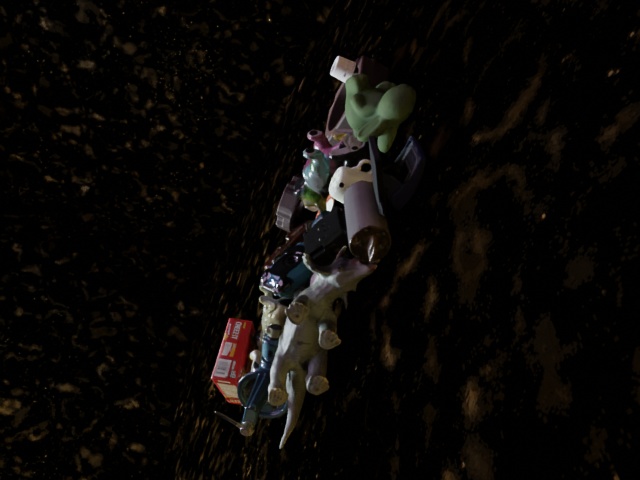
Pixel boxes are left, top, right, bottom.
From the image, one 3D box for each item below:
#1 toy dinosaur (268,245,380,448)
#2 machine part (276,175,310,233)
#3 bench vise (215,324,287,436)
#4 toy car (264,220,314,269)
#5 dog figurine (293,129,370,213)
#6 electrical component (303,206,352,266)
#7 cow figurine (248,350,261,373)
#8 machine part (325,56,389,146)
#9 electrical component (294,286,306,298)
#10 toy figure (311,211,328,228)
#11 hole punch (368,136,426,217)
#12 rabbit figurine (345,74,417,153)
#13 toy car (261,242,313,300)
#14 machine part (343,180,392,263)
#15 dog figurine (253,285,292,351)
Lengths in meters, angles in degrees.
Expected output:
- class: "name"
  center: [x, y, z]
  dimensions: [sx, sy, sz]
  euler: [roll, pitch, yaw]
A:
- class: "toy dinosaur"
  center: [-0.024, 0.185, 1.030]
  dimensions: [0.192, 0.131, 0.404]
  euler: [-72, 4, -67]
- class: "machine part"
  center: [-0.068, -0.103, 1.544]
  dimensions: [0.179, 0.056, 0.179]
  euler: [21, -90, -78]
- class: "bench vise"
  center: [-0.113, 0.301, 1.123]
  dimensions: [0.241, 0.129, 0.223]
  euler: [-60, -10, -64]
- class: "toy car"
  center: [-0.078, 0.013, 1.451]
  dimensions: [0.202, 0.053, 0.089]
  euler: [-49, 7, -21]
- class: "dog figurine"
  center: [0.028, -0.150, 1.275]
  dimensions: [0.219, 0.192, 0.108]
  euler: [86, -176, -48]
- class: "electrical component"
  center: [0.029, -0.006, 1.114]
  dimensions: [0.134, 0.058, 0.115]
  euler: [-38, 30, 17]
- class: "cow figurine"
  center: [-0.147, 0.355, 1.294]
  dimensions: [0.098, 0.068, 0.167]
  euler: [-103, 25, -67]
- class: "machine part"
  center: [0.094, -0.338, 1.357]
  dimensions: [0.201, 0.087, 0.201]
  euler: [126, 160, -49]
- class: "electrical component"
  center: [-0.033, 0.150, 1.191]
  dimensions: [0.045, 0.078, 0.102]
  euler: [-34, 36, 25]
- class: "toy figure"
  center: [-0.004, -0.003, 1.307]
  dimensions: [0.064, 0.058, 0.154]
  euler: [-79, 13, -48]
- class: "hole punch"
  center: [0.135, -0.119, 0.951]
  dimensions: [0.142, 0.092, 0.115]
  euler: [-98, 3, -56]
- class: "rabbit figurine"
  center: [0.124, -0.270, 1.114]
  dimensions: [0.170, 0.121, 0.159]
  euler: [13, 85, 60]
- class: "toy car"
  center: [-0.054, 0.086, 1.258]
  dimensions: [0.109, 0.102, 0.162]
  euler: [15, 50, 44]
- class: "machine part"
  center: [0.085, -0.038, 0.997]
  dimensions: [0.243, 0.079, 0.079]
  euler: [-94, 28, -55]
- class: "dog figurine"
  center: [-0.100, 0.221, 1.307]
  dimensions: [0.172, 0.121, 0.190]
  euler: [-113, 31, -73]
